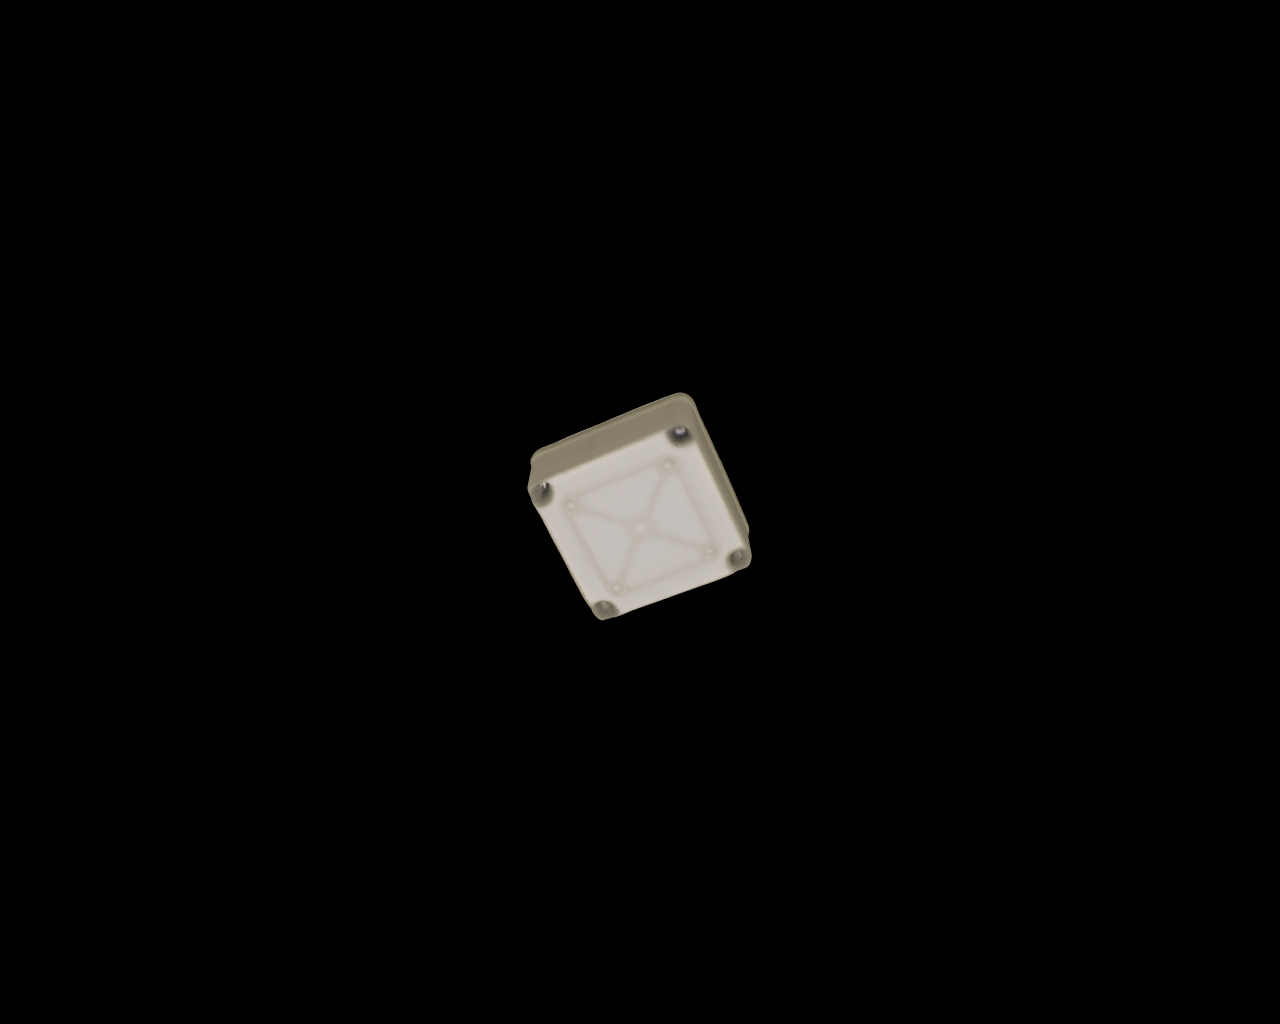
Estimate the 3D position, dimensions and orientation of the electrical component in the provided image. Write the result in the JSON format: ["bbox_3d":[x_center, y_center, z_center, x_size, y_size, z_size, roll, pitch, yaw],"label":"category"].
[{"bbox_3d":[0.001,-0.003,0.650,0.109,0.108,0.056,-22,25,10],"label":"electrical component"}]
